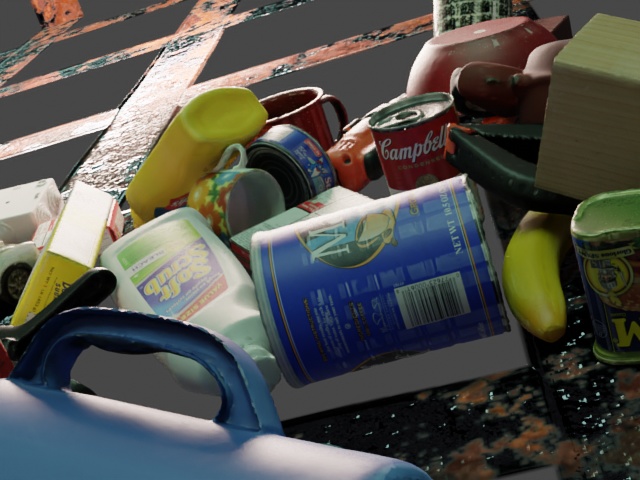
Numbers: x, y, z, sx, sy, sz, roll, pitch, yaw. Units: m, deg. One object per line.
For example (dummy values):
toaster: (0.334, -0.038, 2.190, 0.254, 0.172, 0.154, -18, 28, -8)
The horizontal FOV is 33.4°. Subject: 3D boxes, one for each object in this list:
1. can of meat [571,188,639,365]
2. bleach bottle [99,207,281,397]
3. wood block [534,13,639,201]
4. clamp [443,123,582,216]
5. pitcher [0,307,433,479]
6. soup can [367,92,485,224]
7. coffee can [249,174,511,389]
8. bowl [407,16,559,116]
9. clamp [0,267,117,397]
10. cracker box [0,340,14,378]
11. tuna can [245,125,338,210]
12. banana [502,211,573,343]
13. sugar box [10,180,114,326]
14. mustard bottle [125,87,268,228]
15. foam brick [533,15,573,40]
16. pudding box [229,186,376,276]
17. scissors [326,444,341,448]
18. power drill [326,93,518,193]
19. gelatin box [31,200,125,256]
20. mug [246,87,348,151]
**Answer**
can of meat: (0.195, 0.017, 0.589, 0.102, 0.084, 0.057, -6, 25, 28)
bleach bottle: (-0.083, 0.048, 0.774, 0.102, 0.068, 0.251, -29, 26, -16)
wood block: (0.244, -0.060, 0.630, 0.206, 0.091, 0.090, 18, 37, 24)
clamp: (0.188, -0.043, 0.723, 0.210, 0.036, 0.164, 22, 36, 25)
pitcher: (-0.066, 0.127, 0.473, 0.243, 0.149, 0.144, 1, 28, 33)
soup can: (0.083, -0.054, 0.822, 0.068, 0.102, 0.068, -16, 22, 7)
coffee can: (0.038, 0.026, 0.670, 0.140, 0.103, 0.103, -16, 22, 8)
bowl: (0.142, -0.156, 0.929, 0.162, 0.055, 0.162, -14, 17, 4)
clamp: (-0.221, 0.097, 0.780, 0.172, 0.039, 0.120, -29, 34, 16)
cracker box: (-0.303, 0.065, 0.708, 0.164, 0.213, 0.072, -7, 27, 28)
tuna can: (-0.028, -0.057, 0.943, 0.086, 0.086, 0.033, 4, 33, 44)
banana: (0.158, 0.005, 0.709, 0.070, 0.037, 0.197, -3, 27, 36)
sugar box: (-0.217, 0.022, 0.906, 0.048, 0.093, 0.176, 25, 18, -11)
mustard bottle: (-0.129, -0.062, 0.992, 0.096, 0.058, 0.192, -31, -10, -45)
foam brick: (0.212, -0.167, 1.018, 0.051, 0.078, 0.052, 0, 29, 36)
pudding box: (-0.006, 0.001, 0.853, 0.113, 0.039, 0.090, -28, 23, -16)
scissors: (0.011, 0.154, 0.507, 0.096, 0.016, 0.202, -25, 22, -12)
power drill: (0.112, -0.098, 0.969, 0.188, 0.057, 0.184, -5, 25, 35)
gelatin box: (-0.243, -0.003, 1.066, 0.089, 0.030, 0.073, -18, 23, 2)
mug: (-0.020, -0.098, 1.038, 0.117, 0.081, 0.093, -32, 25, -29)
